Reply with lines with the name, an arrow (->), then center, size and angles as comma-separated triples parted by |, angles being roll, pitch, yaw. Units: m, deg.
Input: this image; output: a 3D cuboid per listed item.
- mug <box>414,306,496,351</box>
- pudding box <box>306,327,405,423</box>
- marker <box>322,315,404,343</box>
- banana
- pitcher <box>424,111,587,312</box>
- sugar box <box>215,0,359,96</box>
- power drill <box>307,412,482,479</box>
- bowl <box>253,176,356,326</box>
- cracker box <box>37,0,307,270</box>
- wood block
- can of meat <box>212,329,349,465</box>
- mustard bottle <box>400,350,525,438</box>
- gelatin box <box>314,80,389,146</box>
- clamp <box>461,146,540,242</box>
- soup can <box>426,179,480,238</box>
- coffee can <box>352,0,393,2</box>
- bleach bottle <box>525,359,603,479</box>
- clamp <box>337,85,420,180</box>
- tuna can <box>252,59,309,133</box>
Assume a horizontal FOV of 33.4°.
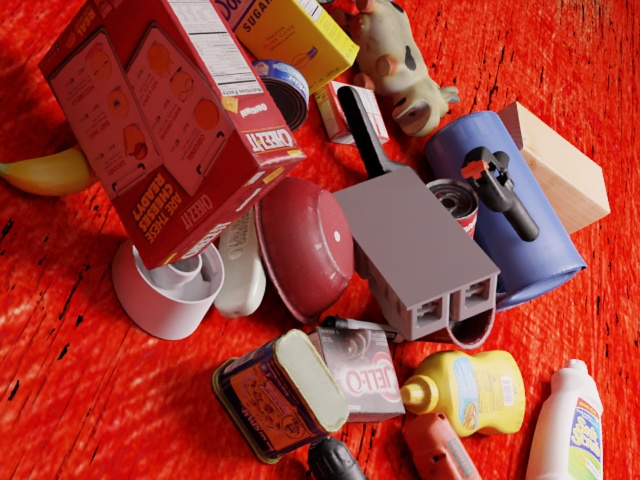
mug -> 0.136, 0.062, 1.189 | 0.093, 0.082, 0.117 | 5, 85, -44
pudding box -> 0.031, 0.137, 1.074 | 0.113, 0.039, 0.090 | 8, 60, -46
marker -> 0.047, 0.095, 1.140 | 0.120, 0.020, 0.020 | 13, 56, -45
banana -> -0.211, -0.083, 0.945 | 0.069, 0.037, 0.197 | 56, 36, -7
pitcher -> 0.220, -0.036, 1.357 | 0.243, 0.145, 0.149 | 66, 11, 15
sugar box -> -0.048, -0.248, 1.209 | 0.176, 0.094, 0.048 | 43, 39, -19
power drill -> 0.077, 0.243, 1.041 | 0.187, 0.057, 0.184 | -31, 94, -51
bowl -> -0.007, 0.001, 1.067 | 0.162, 0.055, 0.162 | -17, 90, -71
cracker box -> -0.128, -0.109, 0.886 | 0.071, 0.164, 0.214 | -18, 73, -50
wood block -> 0.316, -0.097, 1.538 | 0.205, 0.090, 0.091 | 30, 45, -34
can of meat -> -0.034, 0.140, 0.957 | 0.102, 0.084, 0.057 | 57, 36, -3
mustard bottle -> 0.152, 0.170, 1.177 | 0.191, 0.058, 0.096 | 8, 74, -47
gelatin box -> 0.038, -0.151, 1.296 | 0.089, 0.030, 0.073 | 5, 60, -48
clamp -> 0.202, -0.072, 1.236 | 0.171, 0.039, 0.120 | 34, 30, -56
soup can -> 0.144, -0.011, 1.234 | 0.068, 0.102, 0.068 | 1, 45, -1
coffee can -> 0.098, -0.381, 1.468 | 0.103, 0.103, 0.140 | 59, 36, 0
bleach bottle -> 0.303, 0.237, 1.309 | 0.102, 0.068, 0.250 | 45, 36, -19
clamp -> 0.070, -0.073, 1.251 | 0.209, 0.036, 0.164 | 29, 64, -38
tuna can -> -0.055, -0.150, 1.137 | 0.086, 0.086, 0.033 | 34, 41, -30
